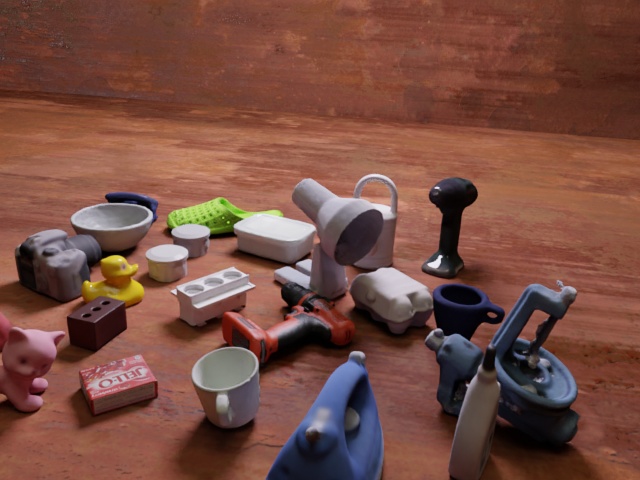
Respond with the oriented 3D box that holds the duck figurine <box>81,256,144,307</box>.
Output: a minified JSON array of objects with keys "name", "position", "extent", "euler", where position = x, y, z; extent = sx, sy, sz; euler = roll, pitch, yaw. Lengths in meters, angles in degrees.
[{"name":"duck figurine","position":[-0.367,0.070,1.012],"extent":[0.105,0.086,0.077],"euler":[-5,24,-20]}]

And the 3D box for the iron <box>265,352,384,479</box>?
[{"name":"iron","position":[0.022,0.206,0.667],"extent":[0.118,0.141,0.259],"euler":[10,23,15]}]

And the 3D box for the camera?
[{"name":"camera","position":[-0.472,0.032,1.068],"extent":[0.142,0.101,0.137],"euler":[17,26,29]}]

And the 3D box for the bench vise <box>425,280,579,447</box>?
[{"name":"bench vise","position":[0.238,0.147,0.739],"extent":[0.207,0.220,0.122],"euler":[9,23,13]}]

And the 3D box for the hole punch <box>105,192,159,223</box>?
[{"name":"hole punch","position":[-0.445,-0.081,1.357],"extent":[0.108,0.091,0.101],"euler":[3,23,0]}]

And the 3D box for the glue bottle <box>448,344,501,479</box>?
[{"name":"glue bottle","position":[0.188,0.197,0.672],"extent":[0.037,0.173,0.078],"euler":[16,26,27]}]

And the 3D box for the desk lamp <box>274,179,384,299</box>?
[{"name":"desk lamp","position":[0.010,0.004,1.059],"extent":[0.118,0.214,0.202],"euler":[-17,30,-40]}]

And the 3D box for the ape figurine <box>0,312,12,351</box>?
[{"name":"ape figurine","position":[-0.505,0.123,0.854],"extent":[0.076,0.092,0.077],"euler":[-3,23,-15]}]

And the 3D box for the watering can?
[{"name":"watering can","position":[0.115,-0.041,1.209],"extent":[0.101,0.194,0.172],"euler":[-1,23,-12]}]

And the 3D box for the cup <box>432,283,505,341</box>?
[{"name":"cup","position":[0.238,0.134,0.935],"extent":[0.117,0.095,0.092],"euler":[15,25,26]}]

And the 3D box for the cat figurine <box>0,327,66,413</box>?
[{"name":"cat figurine","position":[-0.401,0.160,0.747],"extent":[0.128,0.118,0.067],"euler":[-2,23,-14]}]

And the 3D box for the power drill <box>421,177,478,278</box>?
[{"name":"power drill","position":[0.269,-0.034,1.197],"extent":[0.075,0.208,0.230],"euler":[15,25,25]}]

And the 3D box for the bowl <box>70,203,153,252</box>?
[{"name":"bowl","position":[-0.443,-0.019,1.229],"extent":[0.167,0.075,0.167],"euler":[3,22,-1]}]

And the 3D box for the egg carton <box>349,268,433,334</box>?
[{"name":"egg carton","position":[0.125,0.104,1.022],"extent":[0.107,0.069,0.149],"euler":[-13,27,-34]}]
